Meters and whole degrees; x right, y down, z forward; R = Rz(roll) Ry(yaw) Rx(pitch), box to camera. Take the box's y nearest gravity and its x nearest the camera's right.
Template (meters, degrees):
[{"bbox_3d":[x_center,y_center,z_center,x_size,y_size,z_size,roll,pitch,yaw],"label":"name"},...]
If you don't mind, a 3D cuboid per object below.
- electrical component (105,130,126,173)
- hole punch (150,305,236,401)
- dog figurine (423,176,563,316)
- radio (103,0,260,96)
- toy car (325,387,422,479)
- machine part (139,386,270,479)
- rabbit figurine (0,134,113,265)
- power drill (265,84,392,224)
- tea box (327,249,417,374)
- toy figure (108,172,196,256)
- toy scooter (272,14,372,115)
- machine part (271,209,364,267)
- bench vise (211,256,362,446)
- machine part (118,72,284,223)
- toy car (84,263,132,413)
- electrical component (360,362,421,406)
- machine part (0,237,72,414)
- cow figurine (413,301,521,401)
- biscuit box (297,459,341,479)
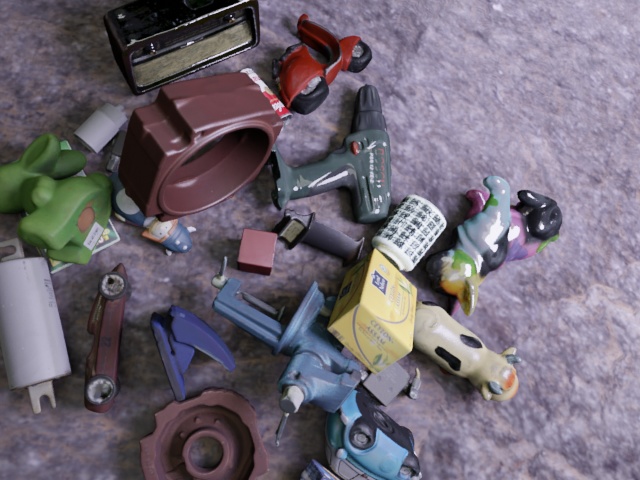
[{"bbox_3d":[-0.290,-0.141,0.833,0.063,0.021,0.094,20,76,-4],"label":"electrical component"},{"bbox_3d":[-0.177,0.142,0.739,0.092,0.142,0.115,-22,96,-11],"label":"hole punch"},{"bbox_3d":[0.269,0.025,0.847,0.191,0.108,0.219,21,80,-7],"label":"dog figurine"},{"bbox_3d":[-0.206,-0.322,0.828,0.230,0.131,0.073,-29,82,-14],"label":"radio"},{"bbox_3d":[0.062,0.292,0.765,0.161,0.109,0.103,41,102,-11],"label":"toy car"},{"bbox_3d":[-0.158,0.294,0.745,0.179,0.056,0.179,2,79,-8],"label":"machine part"},{"bbox_3d":[-0.387,-0.066,0.740,0.170,0.121,0.159,20,80,9],"label":"rabbit figurine"},{"bbox_3d":[0.014,-0.133,0.857,0.207,0.086,0.232,-8,82,-18],"label":"power drill"},{"bbox_3d":[0.079,0.095,0.760,0.098,0.170,0.068,44,116,-10],"label":"tea box"},{"bbox_3d":[-0.255,-0.035,0.801,0.154,0.058,0.064,41,116,0],"label":"toy figure"},{"bbox_3d":[-0.015,-0.298,0.884,0.184,0.075,0.135,-43,88,-18],"label":"toy scooter"},{"bbox_3d":[-0.002,-0.003,0.828,0.139,0.084,0.039,21,50,-13],"label":"machine part"},{"bbox_3d":[-0.055,0.127,0.740,0.241,0.128,0.224,31,44,2],"label":"bench vise"},{"bbox_3d":[-0.161,-0.122,0.738,0.201,0.201,0.087,-24,71,-40],"label":"machine part"},{"bbox_3d":[-0.294,0.132,0.740,0.053,0.089,0.202,4,79,-12],"label":"toy car"},{"bbox_3d":[0.102,0.204,0.810,0.078,0.045,0.102,-40,87,-16],"label":"electrical component"},{"bbox_3d":[-0.397,0.113,0.735,0.079,0.079,0.243,-15,80,-12],"label":"machine part"},{"bbox_3d":[0.209,0.164,0.794,0.195,0.127,0.085,38,78,3],"label":"cow figurine"},{"bbox_3d":[0.052,0.386,0.732,0.202,0.063,0.059,42,78,-14],"label":"biscuit box"}]
